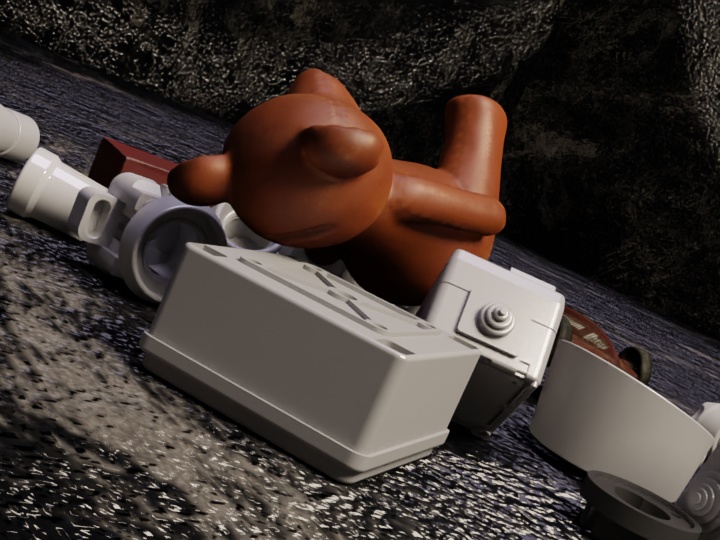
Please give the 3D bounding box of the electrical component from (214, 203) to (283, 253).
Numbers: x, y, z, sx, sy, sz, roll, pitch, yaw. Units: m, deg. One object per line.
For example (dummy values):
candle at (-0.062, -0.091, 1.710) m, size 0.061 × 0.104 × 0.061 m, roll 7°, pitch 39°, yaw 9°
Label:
electrical component at (-0.068, -0.014, 0.628) m, size 0.045 × 0.045 × 0.055 m, roll 23°, pitch -33°, yaw -3°

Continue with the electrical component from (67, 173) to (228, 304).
electrical component at (-0.104, -0.015, 0.557) m, size 0.078 × 0.058 × 0.057 m, roll 19°, pitch 6°, yaw -37°

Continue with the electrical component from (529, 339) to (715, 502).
electrical component at (0.146, 0.085, 0.603) m, size 0.099 × 0.064 × 0.099 m, roll 23°, pitch 7°, yaw -3°

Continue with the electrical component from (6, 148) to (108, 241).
electrical component at (-0.172, -0.042, 0.614) m, size 0.046 × 0.040 × 0.040 m, roll 29°, pitch 6°, yaw -10°

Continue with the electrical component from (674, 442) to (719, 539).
electrical component at (0.208, 0.107, 0.505) m, size 0.100 × 0.099 × 0.048 m, roll 21°, pitch 20°, yaw -23°

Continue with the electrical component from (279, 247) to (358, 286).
electrical component at (0.000, 0.000, 0.706) m, size 0.113 × 0.078 × 0.057 m, roll 22°, pitch 10°, yaw -18°

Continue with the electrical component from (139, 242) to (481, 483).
electrical component at (-0.018, 0.036, 0.459) m, size 0.109 × 0.056 × 0.109 m, roll 26°, pitch 7°, yaw 21°

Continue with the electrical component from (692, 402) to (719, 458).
electrical component at (0.280, 0.129, 0.809) m, size 0.043 × 0.043 × 0.062 m, roll 19°, pitch 9°, yaw -33°

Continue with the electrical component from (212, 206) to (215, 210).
electrical component at (-0.077, -0.010, 0.685) m, size 0.040 × 0.040 × 0.078 m, roll 18°, pitch 23°, yaw -41°

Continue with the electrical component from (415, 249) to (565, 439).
electrical component at (0.060, 0.033, 0.542) m, size 0.062 × 0.061 × 0.096 m, roll 24°, pitch -30°, yaw 0°

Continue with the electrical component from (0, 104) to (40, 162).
electrical component at (-0.256, -0.098, 0.755) m, size 0.044 × 0.044 × 0.065 m, roll 26°, pitch 2°, yaw 15°

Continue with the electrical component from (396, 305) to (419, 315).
electrical component at (0.032, 0.038, 0.650) m, size 0.040 × 0.046 × 0.040 m, roll 25°, pitch 7°, yaw -3°
